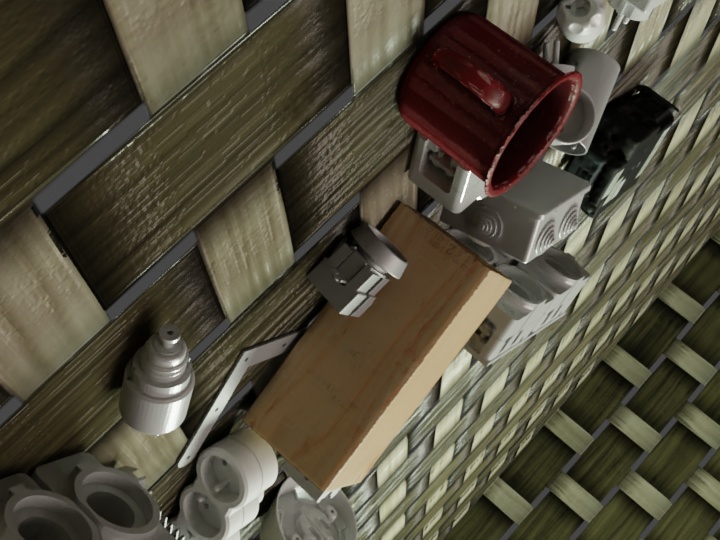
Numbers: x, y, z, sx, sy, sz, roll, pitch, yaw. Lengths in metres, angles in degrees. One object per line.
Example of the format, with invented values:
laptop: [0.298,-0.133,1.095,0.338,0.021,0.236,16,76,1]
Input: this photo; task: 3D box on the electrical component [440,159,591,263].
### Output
electrical component: [0.123,-0.054,0.864,0.100,0.100,0.048,-30,140,-48]

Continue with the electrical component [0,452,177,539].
electrical component: [-0.131,0.187,0.588,0.060,0.186,0.105,-56,162,18]

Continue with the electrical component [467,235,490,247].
electrical component: [0.120,-0.047,0.960,0.048,0.048,0.062,-56,169,18]

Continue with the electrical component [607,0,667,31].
electrical component: [0.218,-0.220,0.837,0.066,0.047,0.076,-35,157,-40]

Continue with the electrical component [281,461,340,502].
electrical component: [-0.026,0.164,1.011,0.089,0.056,0.050,-52,162,7]

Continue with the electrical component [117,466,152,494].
electrical component: [-0.159,0.147,0.686,0.040,0.040,0.046,-55,167,16]

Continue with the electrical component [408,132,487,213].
electrical component: [0.082,-0.089,0.771,0.089,0.050,0.055,-40,159,-28]

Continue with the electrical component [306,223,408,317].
electrical component: [0.000,0.000,0.763,0.055,0.048,0.066,-45,163,9]

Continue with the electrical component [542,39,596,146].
electrical component: [0.143,-0.134,0.815,0.077,0.044,0.079,-161,-107,-75]

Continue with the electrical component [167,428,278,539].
electrical component: [-0.103,0.181,0.867,0.074,0.052,0.138,-27,151,-52]

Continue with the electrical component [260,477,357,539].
electrical component: [-0.051,0.263,1.092,0.099,0.099,0.064,-28,158,-50]

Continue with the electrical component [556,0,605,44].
electrical component: [0.166,-0.186,0.805,0.035,0.035,0.061,-51,165,4]

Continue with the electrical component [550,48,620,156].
electrical component: [0.175,-0.137,0.900,0.077,0.044,0.079,-67,-170,-9]

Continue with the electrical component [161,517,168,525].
electrical component: [-0.166,0.234,0.824,0.080,0.051,0.080,-44,161,-19]

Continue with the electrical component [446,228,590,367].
electrical component: [0.130,0.008,0.992,0.186,0.105,0.060,-22,147,-56]

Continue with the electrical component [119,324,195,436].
electrical component: [-0.114,0.060,0.615,0.040,0.040,0.078,-34,156,-41]
